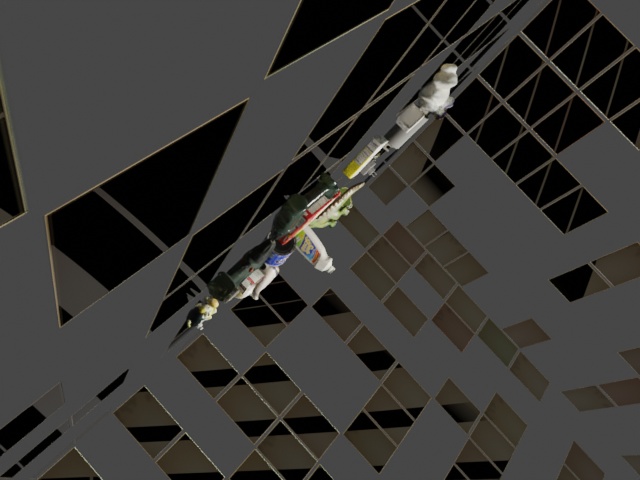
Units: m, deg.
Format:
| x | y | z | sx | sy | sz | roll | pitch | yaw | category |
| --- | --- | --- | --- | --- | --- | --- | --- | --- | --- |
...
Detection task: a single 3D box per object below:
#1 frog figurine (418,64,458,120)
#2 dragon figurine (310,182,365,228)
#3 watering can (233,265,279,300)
| x | y | z | sx | sy | sz | roll | pitch | yaw | category |
| --- | --- | --- | --- | --- | --- | --- | --- | --- | --- |
| 0.375 | -0.487 | 1.642 | 0.139 | 0.124 | 0.155 | -34 | 139 | -19 | frog figurine |
| 0.007 | -0.112 | 2.222 | 0.403 | 0.123 | 0.245 | -45 | 169 | 31 | dragon figurine |
| -0.262 | 0.171 | 2.175 | 0.227 | 0.103 | 0.347 | -42 | -162 | -21 | watering can |
